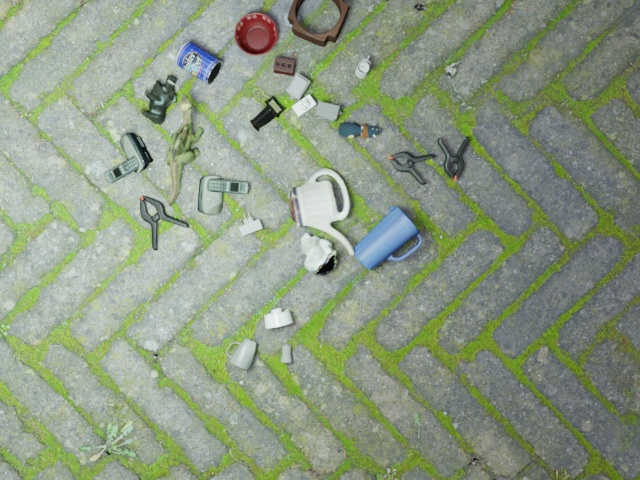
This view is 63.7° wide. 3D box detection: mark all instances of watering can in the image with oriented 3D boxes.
[{"bbox_3d":[0.006,-0.097,1.917,0.224,0.103,0.351,-11,79,1],"label":"watering can"}]

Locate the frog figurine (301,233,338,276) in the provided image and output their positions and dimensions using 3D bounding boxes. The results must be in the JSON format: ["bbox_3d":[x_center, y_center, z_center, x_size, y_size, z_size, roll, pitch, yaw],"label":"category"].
[{"bbox_3d":[-0.015,0.053,1.949,0.162,0.122,0.136,40,103,34],"label":"frog figurine"}]

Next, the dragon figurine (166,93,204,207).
[{"bbox_3d":[-0.514,-0.321,1.864,0.122,0.243,0.410,10,90,-5],"label":"dragon figurine"}]
